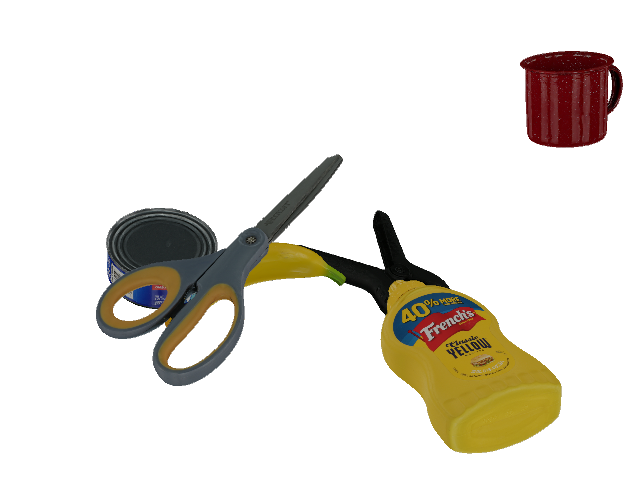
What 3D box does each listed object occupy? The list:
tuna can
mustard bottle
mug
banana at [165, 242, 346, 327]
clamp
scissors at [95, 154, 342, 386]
[{"bbox_3d":[-0.125,0.014,0.837,0.086,0.034,0.086,6,40,-5],"label":"tuna can"},{"bbox_3d":[0.102,0.086,0.850,0.096,0.058,0.192,-16,33,-16],"label":"mustard bottle"},{"bbox_3d":[0.264,-0.148,1.103,0.117,0.081,0.093,-16,24,-25],"label":"mug"},{"bbox_3d":[-0.078,0.041,1.044,0.198,0.069,0.037,-15,21,20],"label":"banana"},{"bbox_3d":[0.075,0.047,1.227,0.164,0.036,0.210,-17,48,-37],"label":"clamp"},{"bbox_3d":[-0.062,0.005,0.648,0.096,0.016,0.201,12,47,16],"label":"scissors"}]
